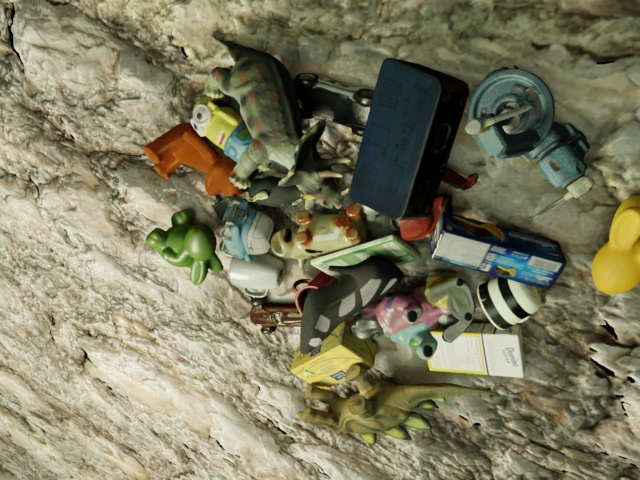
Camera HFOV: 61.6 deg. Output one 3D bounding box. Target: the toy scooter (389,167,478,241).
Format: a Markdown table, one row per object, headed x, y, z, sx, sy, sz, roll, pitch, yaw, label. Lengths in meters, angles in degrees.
| x | y | z | sx | sy | sz | roll | pitch | yaw | label |
| --- | --- | --- | --- | --- | --- | --- | --- | --- | --- |
| 0.190 | -0.075 | 0.901 | 0.135 | 0.075 | 0.183 | 15 | 116 | 24 | toy scooter |

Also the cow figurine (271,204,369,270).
| x | y | z | sx | sy | sz | roll | pitch | yaw | label |
| --- | --- | --- | --- | --- | --- | --- | --- | --- | --- |
| -0.002 | -0.003 | 1.034 | 0.195 | 0.085 | 0.127 | -8 | 153 | 17 | cow figurine |

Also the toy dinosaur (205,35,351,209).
| x | y | z | sx | sy | sz | roll | pitch | yaw | label |
| --- | --- | --- | --- | --- | --- | --- | --- | --- | --- |
| -0.088 | -0.227 | 0.906 | 0.192 | 0.131 | 0.404 | -29 | 80 | 38 | toy dinosaur |

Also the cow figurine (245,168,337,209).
| x | y | z | sx | sy | sz | roll | pitch | yaw | label |
| --- | --- | --- | --- | --- | --- | --- | --- | --- | --- |
| -0.055 | -0.096 | 1.017 | 0.168 | 0.098 | 0.068 | 3 | 109 | 29 | cow figurine |

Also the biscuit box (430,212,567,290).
| x | y | z | sx | sy | sz | roll | pitch | yaw | label |
| --- | --- | --- | --- | --- | --- | --- | --- | --- | --- |
| 0.284 | 0.017 | 0.864 | 0.203 | 0.063 | 0.059 | 15 | 125 | 0 | biscuit box |

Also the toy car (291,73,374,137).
| x | y | z | sx | sy | sz | roll | pitch | yaw | label |
| --- | --- | --- | --- | --- | --- | --- | --- | --- | --- |
| 0.030 | -0.234 | 0.923 | 0.202 | 0.056 | 0.073 | 22 | 130 | 21 | toy car |

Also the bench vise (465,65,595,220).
| x | y | z | sx | sy | sz | roll | pitch | yaw | label |
| --- | --- | --- | --- | --- | --- | --- | --- | --- | --- |
| 0.272 | -0.139 | 0.728 | 0.129 | 0.240 | 0.223 | -28 | 82 | 41 | bench vise |

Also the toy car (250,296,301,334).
| x | y | z | sx | sy | sz | roll | pitch | yaw | label |
| --- | --- | --- | --- | --- | --- | --- | --- | --- | --- |
| -0.072 | 0.169 | 1.195 | 0.202 | 0.053 | 0.089 | -2 | 110 | 32 | toy car |

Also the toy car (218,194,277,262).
| x | y | z | sx | sy | sz | roll | pitch | yaw | label |
| --- | --- | --- | --- | --- | --- | --- | --- | --- | --- |
| -0.139 | -0.022 | 1.082 | 0.103 | 0.109 | 0.161 | 16 | 158 | 3 | toy car |

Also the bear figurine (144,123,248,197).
| x | y | z | sx | sy | sz | roll | pitch | yaw | label |
| --- | --- | --- | --- | --- | --- | --- | --- | --- | --- |
| -0.235 | -0.140 | 1.085 | 0.196 | 0.132 | 0.120 | 45 | 167 | 8 | bear figurine |

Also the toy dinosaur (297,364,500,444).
| x | y | z | sx | sy | sz | roll | pitch | yaw | label |
| --- | --- | --- | --- | --- | --- | --- | --- | --- | --- |
| 0.124 | 0.339 | 1.105 | 0.198 | 0.105 | 0.471 | 34 | 139 | -30 | toy dinosaur |

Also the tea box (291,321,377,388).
| x | y | z | sx | sy | sz | roll | pitch | yaw | label |
| --- | --- | --- | --- | --- | --- | --- | --- | --- | --- |
| 0.028 | 0.250 | 1.149 | 0.098 | 0.068 | 0.169 | 36 | 131 | -19 | tea box |

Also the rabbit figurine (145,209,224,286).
| x | y | z | sx | sy | sz | roll | pitch | yaw | label |
| --- | --- | --- | --- | --- | --- | --- | --- | --- | --- |
| -0.283 | 0.019 | 1.171 | 0.170 | 0.121 | 0.159 | -5 | 113 | 53 | rabbit figurine |

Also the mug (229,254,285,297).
| x | y | z | sx | sy | sz | roll | pitch | yaw | label |
| --- | --- | --- | --- | --- | --- | --- | --- | --- | --- |
| -0.133 | 0.078 | 1.165 | 0.107 | 0.081 | 0.109 | 8 | 113 | 17 | mug |

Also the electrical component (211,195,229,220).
| x | y | z | sx | sy | sz | roll | pitch | yaw | label |
| --- | --- | --- | --- | --- | --- | --- | --- | --- | --- |
| -0.199 | -0.071 | 1.161 | 0.063 | 0.021 | 0.094 | -24 | 101 | 36 | electrical component |

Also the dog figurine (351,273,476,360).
| x | y | z | sx | sy | sz | roll | pitch | yaw | label |
| --- | --- | --- | --- | --- | --- | --- | --- | --- | --- |
| 0.161 | 0.130 | 1.014 | 0.108 | 0.191 | 0.219 | 62 | 161 | -14 | dog figurine |

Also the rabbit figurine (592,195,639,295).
| x | y | z | sx | sy | sz | roll | pitch | yaw | label |
| --- | --- | --- | --- | --- | --- | --- | --- | --- | --- |
| 0.470 | 0.020 | 0.758 | 0.173 | 0.122 | 0.162 | -24 | 96 | 37 | rabbit figurine |

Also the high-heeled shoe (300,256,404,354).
| x | y | z | sx | sy | sz | roll | pitch | yaw | label |
| --- | --- | --- | --- | --- | --- | --- | --- | --- | --- |
| 0.054 | 0.129 | 1.012 | 0.145 | 0.086 | 0.248 | 9 | 126 | -17 | high-heeled shoe |

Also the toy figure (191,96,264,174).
| x | y | z | sx | sy | sz | roll | pitch | yaw | label |
| --- | --- | --- | --- | --- | --- | --- | --- | --- | --- |
| -0.168 | -0.205 | 1.038 | 0.180 | 0.089 | 0.082 | 34 | 110 | -1 | toy figure |

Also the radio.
| x | y | z | sx | sy | sz | roll | pitch | yaw | label |
| --- | --- | --- | --- | --- | --- | --- | --- | --- | --- |
| 0.133 | -0.149 | 0.826 | 0.131 | 0.073 | 0.229 | 35 | 121 | 43 | radio |
